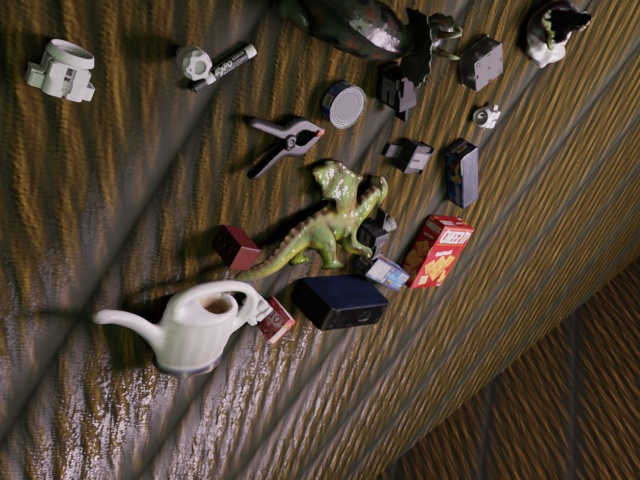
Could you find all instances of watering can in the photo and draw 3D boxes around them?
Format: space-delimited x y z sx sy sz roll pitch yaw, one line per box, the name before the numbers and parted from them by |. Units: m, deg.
watering can | -0.281 0.177 1.016 0.349 0.106 0.220 -7 129 -41

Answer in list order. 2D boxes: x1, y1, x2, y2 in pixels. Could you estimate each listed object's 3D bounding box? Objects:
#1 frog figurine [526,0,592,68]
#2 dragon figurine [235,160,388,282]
frog figurine | 0.545 -0.488 1.225 0.137 0.123 0.159 -57 178 3
dragon figurine | 0.003 -0.056 1.109 0.413 0.123 0.239 -14 115 -37
